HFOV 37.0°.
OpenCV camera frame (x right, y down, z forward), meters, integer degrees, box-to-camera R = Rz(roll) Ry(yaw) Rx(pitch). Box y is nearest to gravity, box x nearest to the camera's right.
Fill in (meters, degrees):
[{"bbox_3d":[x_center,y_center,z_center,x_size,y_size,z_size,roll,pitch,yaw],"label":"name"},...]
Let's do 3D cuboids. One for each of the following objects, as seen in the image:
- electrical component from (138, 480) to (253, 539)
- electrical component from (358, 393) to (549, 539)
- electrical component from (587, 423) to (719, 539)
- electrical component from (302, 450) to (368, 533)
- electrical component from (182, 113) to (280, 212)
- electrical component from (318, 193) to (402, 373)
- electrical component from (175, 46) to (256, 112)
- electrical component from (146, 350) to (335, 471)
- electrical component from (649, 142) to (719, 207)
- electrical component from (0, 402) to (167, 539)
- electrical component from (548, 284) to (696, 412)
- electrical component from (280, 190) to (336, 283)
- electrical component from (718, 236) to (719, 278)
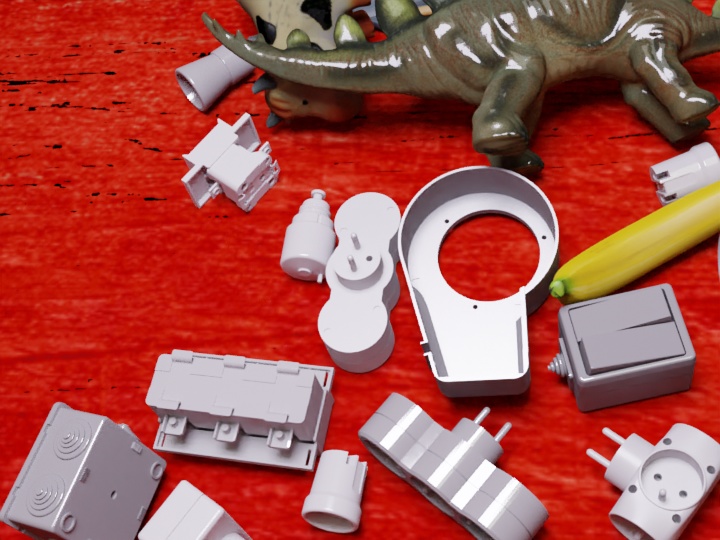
[{"bbox_3d":[-0.093,0.190,0.715,0.076,0.083,0.047,30,70,25],"label":"electrical component"},{"bbox_3d":[0.073,0.127,0.735,0.138,0.052,0.073,35,72,27],"label":"electrical component"},{"bbox_3d":[0.189,0.134,0.711,0.079,0.044,0.077,33,72,26],"label":"electrical component"},{"bbox_3d":[-0.016,0.153,0.747,0.040,0.040,0.046,5,57,15],"label":"electrical component"},{"bbox_3d":[-0.106,-0.085,0.901,0.064,0.042,0.081,33,72,24],"label":"electrical component"},{"bbox_3d":[0.000,0.000,0.811,0.052,0.073,0.138,2,61,13],"label":"electrical component"},{"bbox_3d":[-0.126,-0.177,0.959,0.065,0.044,0.044,-38,60,-16],"label":"electrical component"},{"bbox_3d":[-0.087,0.096,0.780,0.121,0.063,0.078,5,62,14],"label":"electrical component"},{"bbox_3d":[0.250,-0.071,0.821,0.046,0.040,0.040,-20,58,6],"label":"electrical component"},{"bbox_3d":[-0.189,0.152,0.750,0.048,0.099,0.099,6,61,30],"label":"electrical component"},{"bbox_3d":[0.178,0.054,0.750,0.096,0.061,0.061,-13,59,4],"label":"electrical component"},{"bbox_3d":[-0.039,-0.028,0.855,0.040,0.040,0.078,2,61,13],"label":"electrical component"},{"bbox_3d":[0.289,-0.006,0.765,0.057,0.058,0.078,-3,60,7],"label":"electrical component"}]
